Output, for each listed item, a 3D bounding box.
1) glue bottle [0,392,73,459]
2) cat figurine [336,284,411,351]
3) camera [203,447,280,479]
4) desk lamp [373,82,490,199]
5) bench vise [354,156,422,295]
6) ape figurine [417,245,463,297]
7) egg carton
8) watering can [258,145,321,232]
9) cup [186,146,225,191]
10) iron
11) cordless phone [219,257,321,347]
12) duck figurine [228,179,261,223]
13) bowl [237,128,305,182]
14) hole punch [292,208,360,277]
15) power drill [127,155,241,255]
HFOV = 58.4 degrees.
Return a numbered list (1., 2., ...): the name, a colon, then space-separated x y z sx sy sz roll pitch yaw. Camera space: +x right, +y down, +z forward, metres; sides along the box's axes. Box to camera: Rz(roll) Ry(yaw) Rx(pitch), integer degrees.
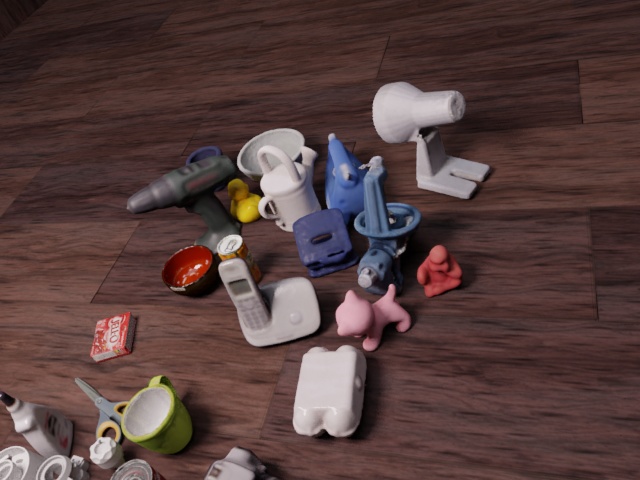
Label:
1. glue bottle: -0.473 0.299 0.947 0.037 0.173 0.078 -23 43 -1
2. cat figurine: 0.079 0.121 0.942 0.128 0.118 0.067 -32 44 -11
3. camera: -0.096 0.367 0.781 0.136 0.101 0.143 7 50 28
4. desk lamp: 0.221 -0.210 1.142 0.202 0.214 0.118 19 57 35
5. bench vise: 0.115 -0.021 0.994 0.121 0.220 0.207 -9 45 13
6. ape figurine: 0.206 0.046 0.984 0.077 0.092 0.076 14 54 32
7. egg carton: 0.018 0.234 0.890 0.107 0.070 0.150 -6 45 16
8. watering can: -0.068 -0.123 1.187 0.100 0.194 0.173 1 48 23
9. cup: -0.254 -0.160 1.372 0.092 0.095 0.117 -43 47 -20
10. iron: 0.049 -0.149 1.204 0.118 0.142 0.258 -20 43 2
11. cordless phone: -0.085 0.094 0.986 0.147 0.185 0.094 -17 43 6
12. duck figurine: -0.174 -0.095 1.281 0.077 0.086 0.104 -32 44 -10
13. bowl: -0.105 -0.186 1.352 0.167 0.075 0.167 -11 44 11
14. hole punch: 0.010 0.004 1.105 0.108 0.091 0.101 -19 43 4
15. power drill: -0.259 -0.066 1.197 0.230 0.209 0.075 -38 45 -16
